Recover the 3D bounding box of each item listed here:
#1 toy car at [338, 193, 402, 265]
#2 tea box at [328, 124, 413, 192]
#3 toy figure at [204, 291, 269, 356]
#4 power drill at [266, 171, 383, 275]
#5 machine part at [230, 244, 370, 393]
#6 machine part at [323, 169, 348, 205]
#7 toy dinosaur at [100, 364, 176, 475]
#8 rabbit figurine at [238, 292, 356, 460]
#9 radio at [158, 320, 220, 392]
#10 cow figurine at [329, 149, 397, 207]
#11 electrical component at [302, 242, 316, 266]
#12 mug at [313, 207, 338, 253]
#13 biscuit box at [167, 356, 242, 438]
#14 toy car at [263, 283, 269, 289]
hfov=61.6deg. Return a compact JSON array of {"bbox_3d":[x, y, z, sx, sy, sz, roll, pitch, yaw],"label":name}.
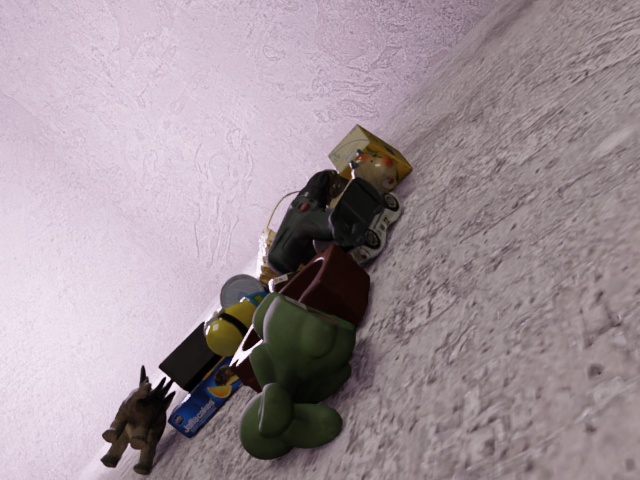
[{"bbox_3d":[0.088,-0.016,0.928,0.073,0.056,0.202,-33,16,41],"label":"toy car"},{"bbox_3d":[0.110,-0.166,1.153,0.169,0.068,0.098,16,-55,-48],"label":"tea box"},{"bbox_3d":[-0.132,0.148,0.996,0.089,0.082,0.180,20,29,41],"label":"toy figure"},{"bbox_3d":[0.007,-0.048,0.909,0.207,0.086,0.232,-4,49,50],"label":"power drill"},{"bbox_3d":[-0.023,0.116,0.761,0.201,0.087,0.201,-45,6,21],"label":"machine part"},{"bbox_3d":[0.064,-0.118,1.229,0.079,0.079,0.243,-44,-21,28],"label":"machine part"},{"bbox_3d":[-0.379,0.395,1.161,0.471,0.105,0.198,116,174,-47],"label":"toy dinosaur"},{"bbox_3d":[-0.025,0.160,0.569,0.170,0.121,0.159,-67,15,-2],"label":"rabbit figurine"},{"bbox_3d":[-0.246,0.253,1.137,0.131,0.073,0.229,-47,-11,-15],"label":"radio"},{"bbox_3d":[0.084,-0.095,1.076,0.195,0.127,0.085,-45,10,41],"label":"cow figurine"},{"bbox_3d":[-0.002,-0.003,1.149,0.058,0.115,0.134,-35,16,53],"label":"electrical component"},{"bbox_3d":[0.041,-0.016,1.029,0.107,0.109,0.080,-36,-10,-44],"label":"mug"},{"bbox_3d":[-0.201,0.282,1.027,0.202,0.059,0.063,-48,7,4],"label":"biscuit box"},{"bbox_3d":[-0.148,0.134,1.384,0.202,0.089,0.053,-51,5,-31],"label":"toy car"}]
